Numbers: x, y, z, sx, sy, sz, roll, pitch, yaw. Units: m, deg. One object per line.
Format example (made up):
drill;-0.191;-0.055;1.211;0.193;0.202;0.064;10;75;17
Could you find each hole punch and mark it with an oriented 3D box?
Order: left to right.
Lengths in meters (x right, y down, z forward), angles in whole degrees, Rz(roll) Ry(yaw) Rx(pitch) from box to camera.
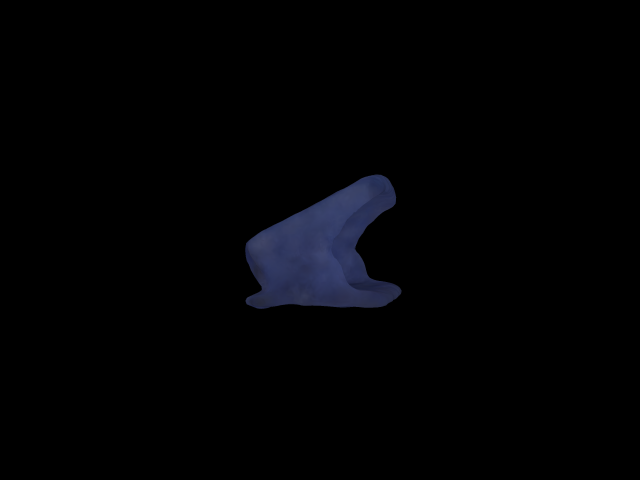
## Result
hole punch;0.004;0.001;0.400;0.101;0.091;0.109;0;0;13
